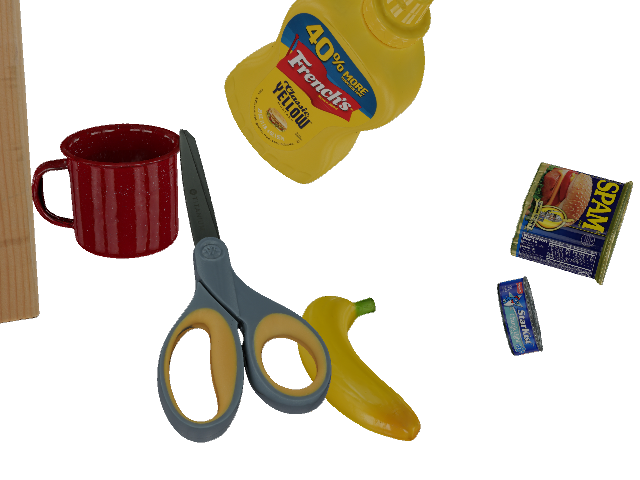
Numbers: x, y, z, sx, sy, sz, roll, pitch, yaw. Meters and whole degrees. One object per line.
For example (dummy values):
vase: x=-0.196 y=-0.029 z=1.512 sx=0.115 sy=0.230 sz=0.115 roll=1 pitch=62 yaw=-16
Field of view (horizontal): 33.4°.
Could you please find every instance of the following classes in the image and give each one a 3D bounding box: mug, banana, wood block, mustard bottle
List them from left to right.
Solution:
wood block: x=-0.219 y=-0.059 z=0.608 sx=0.090 sy=0.206 sz=0.090 roll=-8 pitch=26 yaw=-25
mug: x=-0.164 y=-0.037 z=0.829 sx=0.117 sy=0.081 sz=0.093 roll=-4 pitch=25 yaw=-12
mustard bottle: x=0.013 y=-0.111 z=0.682 sx=0.058 sy=0.096 sz=0.192 roll=-38 pitch=2 yaw=-35
banana: x=0.020 y=0.083 z=0.770 sx=0.069 sy=0.037 sz=0.198 roll=-7 pitch=25 yaw=-4

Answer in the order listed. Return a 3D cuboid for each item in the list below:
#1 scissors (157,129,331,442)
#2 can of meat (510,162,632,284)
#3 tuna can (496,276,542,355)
scissors: x=-0.040 y=0.017 z=0.573 sx=0.096 sy=0.201 sz=0.016 roll=6 pitch=-39 yaw=-4
can of meat: x=0.224 y=-0.018 z=0.952 sx=0.084 sy=0.057 sz=0.102 roll=16 pitch=48 yaw=17
tuna can: x=0.225 y=0.086 z=1.202 sx=0.034 sy=0.086 sz=0.086 roll=-13 pitch=-3 yaw=14
